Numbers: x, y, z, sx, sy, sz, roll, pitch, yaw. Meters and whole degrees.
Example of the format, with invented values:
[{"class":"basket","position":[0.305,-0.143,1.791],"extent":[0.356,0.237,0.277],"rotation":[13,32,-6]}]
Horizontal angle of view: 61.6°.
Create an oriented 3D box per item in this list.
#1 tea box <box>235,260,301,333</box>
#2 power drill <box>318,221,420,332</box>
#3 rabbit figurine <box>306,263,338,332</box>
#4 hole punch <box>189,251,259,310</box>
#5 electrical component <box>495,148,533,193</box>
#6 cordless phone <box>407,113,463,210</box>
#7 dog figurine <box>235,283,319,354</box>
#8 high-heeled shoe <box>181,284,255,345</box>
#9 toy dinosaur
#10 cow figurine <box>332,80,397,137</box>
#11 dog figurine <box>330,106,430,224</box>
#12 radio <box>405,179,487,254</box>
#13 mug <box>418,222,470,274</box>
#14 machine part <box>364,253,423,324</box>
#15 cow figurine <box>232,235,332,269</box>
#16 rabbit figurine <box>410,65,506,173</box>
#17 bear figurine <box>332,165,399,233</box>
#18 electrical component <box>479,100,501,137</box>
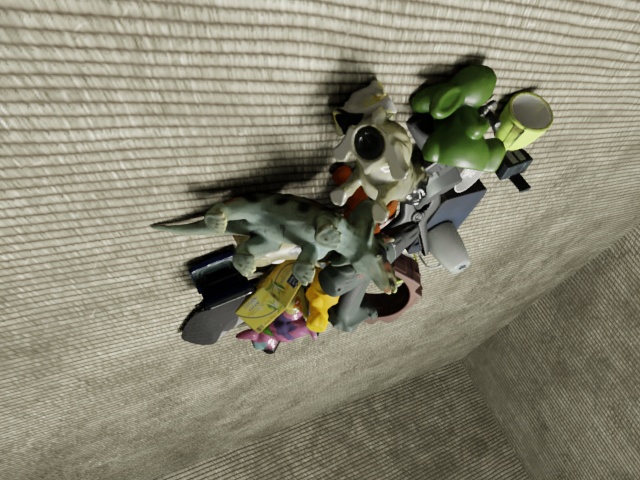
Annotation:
[{"class":"tea box","position":[-0.095,0.103,1.116],"extent":[0.098,0.068,0.170],"rotation":[-44,-174,28]},{"class":"power drill","position":[0.094,0.077,1.051],"extent":[0.232,0.086,0.207],"rotation":[-25,149,-32]},{"class":"rabbit figurine","position":[0.024,0.103,1.184],"extent":[0.122,0.162,0.173],"rotation":[-3,148,12]},{"class":"hole punch","position":[-0.196,0.077,1.065],"extent":[0.142,0.092,0.116],"rotation":[-25,-177,-13]},{"class":"electrical component","position":[0.419,-0.162,1.169],"extent":[0.075,0.119,0.047],"rotation":[-17,153,-16]},{"class":"cordless phone","position":[0.183,-0.154,1.020],"extent":[0.146,0.089,0.184],"rotation":[-33,143,11]},{"class":"dog figurine","position":[-0.105,0.187,1.318],"extent":[0.219,0.191,0.108],"rotation":[-11,-161,19]},{"class":"high-heeled shoe","position":[-0.206,0.161,1.245],"extent":[0.249,0.086,0.145],"rotation":[-22,-168,29]},{"class":"toy dinosaur","position":[-0.056,-0.024,0.896],"extent":[0.192,0.405,0.131],"rotation":[-50,153,-63]},{"class":"cow figurine","position":[0.078,-0.174,0.868],"extent":[0.098,0.068,0.167],"rotation":[-25,152,3]},{"class":"dog figurine","position":[0.117,-0.127,0.835],"extent":[0.190,0.121,0.172],"rotation":[-29,147,-50]},{"class":"radio","position":[0.280,-0.062,1.273],"extent":[0.131,0.073,0.229],"rotation":[-13,149,-27]},{"class":"mug","position":[0.287,0.029,1.238],"extent":[0.109,0.107,0.080],"rotation":[-34,151,7]},{"class":"machine part","position":[0.134,0.106,1.323],"extent":[0.201,0.087,0.201],"rotation":[27,129,-19]},{"class":"cow figurine","position":[-0.053,0.002,0.998],"extent":[0.195,0.127,0.085],"rotation":[-12,153,-27]},{"class":"rabbit figurine","position":[0.231,-0.213,0.907],"extent":[0.159,0.121,0.170],"rotation":[6,104,-23]},{"class":"bear figurine","position":[0.081,-0.064,1.050],"extent":[0.120,0.132,0.196],"rotation":[-19,169,-14]},{"class":"electrical component","position":[0.301,-0.216,1.036],"extent":[0.102,0.045,0.078],"rotation":[-31,156,5]}]
